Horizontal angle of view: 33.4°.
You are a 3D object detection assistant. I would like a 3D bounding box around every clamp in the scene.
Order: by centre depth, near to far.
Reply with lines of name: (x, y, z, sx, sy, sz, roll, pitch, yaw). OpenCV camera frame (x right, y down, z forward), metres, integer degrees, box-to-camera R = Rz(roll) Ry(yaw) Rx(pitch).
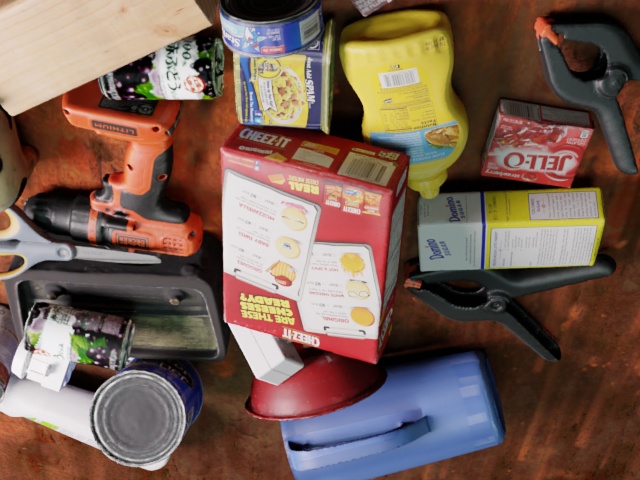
clamp: (0.250, -0.132, 0.931, 0.171, 0.039, 0.120, 23, 107, -13)
clamp: (0.191, 0.064, 1.137, 0.210, 0.036, 0.165, 7, 134, 0)

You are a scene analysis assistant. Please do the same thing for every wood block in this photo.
wood block: (-0.192, -0.195, 0.881, 0.206, 0.090, 0.090, -19, 129, 22)

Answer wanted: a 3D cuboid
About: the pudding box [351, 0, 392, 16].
pudding box: (0.053, -0.244, 0.849, 0.114, 0.039, 0.090, -28, 125, 27)

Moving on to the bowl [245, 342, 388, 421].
bowl: (-0.010, 0.141, 1.173, 0.162, 0.162, 0.055, -10, 102, 14)

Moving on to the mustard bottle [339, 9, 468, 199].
mustard bottle: (0.083, -0.112, 0.961, 0.096, 0.058, 0.191, -8, 133, 12)

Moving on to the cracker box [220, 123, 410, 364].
cracker box: (-0.007, 0.001, 1.010, 0.164, 0.072, 0.214, 15, 131, 15)

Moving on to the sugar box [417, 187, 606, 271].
sugar box: (0.185, -0.010, 1.050, 0.176, 0.048, 0.093, 1, 149, 7)

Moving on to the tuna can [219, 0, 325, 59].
tuna can: (-0.040, -0.186, 0.880, 0.086, 0.086, 0.034, -1, 132, 6)

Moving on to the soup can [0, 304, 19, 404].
soup can: (-0.376, 0.129, 1.200, 0.068, 0.102, 0.068, 2, 134, 2)

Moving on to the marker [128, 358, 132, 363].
marker: (-0.222, 0.147, 1.263, 0.020, 0.020, 0.121, 6, 134, -1)

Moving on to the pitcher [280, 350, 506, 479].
pitcher: (0.080, 0.205, 1.208, 0.243, 0.149, 0.145, -15, 137, 12)

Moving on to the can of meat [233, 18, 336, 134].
can of meat: (-0.030, -0.146, 0.939, 0.084, 0.057, 0.102, 4, 134, 3)

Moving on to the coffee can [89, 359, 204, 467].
coffee can: (-0.187, 0.182, 1.171, 0.103, 0.140, 0.103, 0, 93, 1)

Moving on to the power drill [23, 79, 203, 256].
power drill: (-0.203, -0.066, 1.032, 0.184, 0.057, 0.188, 8, 136, 1)

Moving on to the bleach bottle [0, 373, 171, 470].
bleach bottle: (-0.301, 0.206, 1.285, 0.250, 0.068, 0.103, 24, 156, -16)

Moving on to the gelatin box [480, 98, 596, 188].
gelatin box: (0.201, -0.089, 0.993, 0.089, 0.030, 0.073, 9, 134, -3)

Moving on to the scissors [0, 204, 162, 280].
scissors: (-0.263, -0.006, 1.052, 0.202, 0.016, 0.096, -9, 112, 10)
